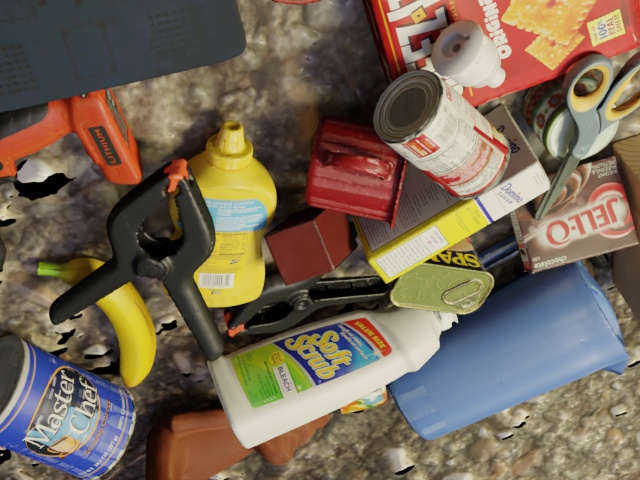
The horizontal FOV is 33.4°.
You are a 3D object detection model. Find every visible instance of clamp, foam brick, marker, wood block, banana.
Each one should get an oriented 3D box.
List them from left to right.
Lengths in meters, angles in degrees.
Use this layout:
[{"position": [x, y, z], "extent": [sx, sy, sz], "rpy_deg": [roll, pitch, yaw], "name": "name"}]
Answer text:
[{"position": [-0.199, 0.077, 1.045], "extent": [0.070, 0.037, 0.197], "rpy_deg": [-7, 135, 19], "name": "banana"}, {"position": [-0.138, 0.023, 0.948], "extent": [0.164, 0.036, 0.210], "rpy_deg": [19, 125, -13], "name": "clamp"}, {"position": [-0.020, 0.043, 1.063], "extent": [0.171, 0.039, 0.120], "rpy_deg": [-21, 134, -2], "name": "clamp"}, {"position": [-0.006, 0.001, 0.974], "extent": [0.053, 0.078, 0.051], "rpy_deg": [-17, 100, 24], "name": "foam brick"}, {"position": [0.275, -0.008, 1.118], "extent": [0.020, 0.020, 0.121], "rpy_deg": [-32, 132, 13], "name": "marker"}, {"position": [0.359, -0.009, 1.092], "extent": [0.090, 0.091, 0.206], "rpy_deg": [-17, 134, -2], "name": "wood block"}]

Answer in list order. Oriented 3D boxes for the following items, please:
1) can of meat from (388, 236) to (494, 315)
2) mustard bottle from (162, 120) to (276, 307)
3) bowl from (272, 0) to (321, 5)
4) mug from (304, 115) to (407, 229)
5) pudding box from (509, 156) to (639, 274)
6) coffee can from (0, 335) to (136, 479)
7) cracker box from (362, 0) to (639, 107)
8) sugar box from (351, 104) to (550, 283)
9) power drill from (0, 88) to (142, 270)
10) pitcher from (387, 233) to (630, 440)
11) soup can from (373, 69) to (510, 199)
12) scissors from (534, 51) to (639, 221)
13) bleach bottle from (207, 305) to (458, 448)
[{"position": [0.108, 0.021, 1.049], "extent": [0.102, 0.084, 0.057], "rpy_deg": [8, 128, -23], "name": "can of meat"}, {"position": [-0.090, -0.025, 0.966], "extent": [0.096, 0.058, 0.192], "rpy_deg": [3, 131, -11], "name": "mustard bottle"}, {"position": [-0.021, -0.252, 0.756], "extent": [0.161, 0.055, 0.162], "rpy_deg": [-22, 126, -33], "name": "bowl"}, {"position": [0.032, -0.062, 0.926], "extent": [0.081, 0.117, 0.093], "rpy_deg": [11, 93, 3], "name": "mug"}, {"position": [0.245, -0.024, 1.047], "extent": [0.113, 0.039, 0.090], "rpy_deg": [-16, 90, -1], "name": "pudding box"}, {"position": [-0.269, 0.168, 1.059], "extent": [0.103, 0.103, 0.140], "rpy_deg": [-40, 131, 19], "name": "coffee can"}, {"position": [0.147, -0.200, 0.866], "extent": [0.213, 0.072, 0.164], "rpy_deg": [-20, 135, 3], "name": "cracker box"}, {"position": [0.116, -0.043, 0.987], "extent": [0.176, 0.093, 0.048], "rpy_deg": [-29, 134, 11], "name": "sugar box"}, {"position": [-0.248, -0.058, 0.889], "extent": [0.187, 0.057, 0.184], "rpy_deg": [-18, 134, 0], "name": "power drill"}, {"position": [0.189, 0.107, 1.135], "extent": [0.243, 0.149, 0.144], "rpy_deg": [-29, 148, 14], "name": "pitcher"}, {"position": [0.099, -0.085, 0.868], "extent": [0.069, 0.068, 0.102], "rpy_deg": [-40, 134, 20], "name": "soup can"}, {"position": [0.221, -0.093, 0.944], "extent": [0.096, 0.016, 0.202], "rpy_deg": [12, 132, -32], "name": "scissors"}, {"position": [0.018, 0.117, 1.090], "extent": [0.251, 0.103, 0.068], "rpy_deg": [-25, 145, -2], "name": "bleach bottle"}]
